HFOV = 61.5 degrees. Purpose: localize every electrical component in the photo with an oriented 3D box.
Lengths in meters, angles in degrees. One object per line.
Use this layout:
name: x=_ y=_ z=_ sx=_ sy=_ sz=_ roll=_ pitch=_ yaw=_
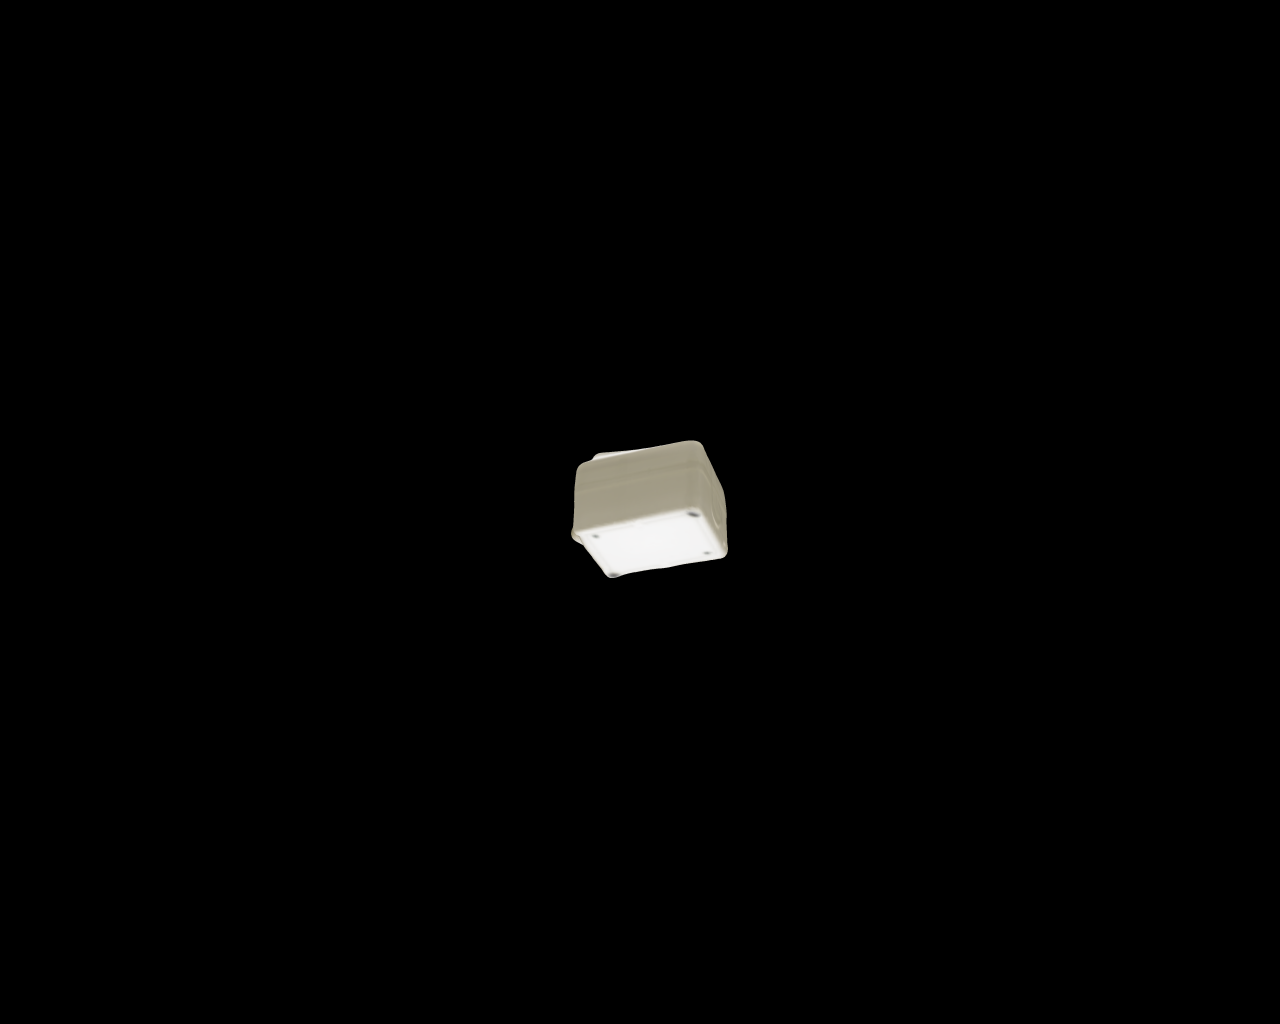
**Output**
electrical component: x=0.001 y=-0.003 z=0.650 sx=0.096 sy=0.061 sz=0.061 roll=-11 pitch=-36 yaw=16
